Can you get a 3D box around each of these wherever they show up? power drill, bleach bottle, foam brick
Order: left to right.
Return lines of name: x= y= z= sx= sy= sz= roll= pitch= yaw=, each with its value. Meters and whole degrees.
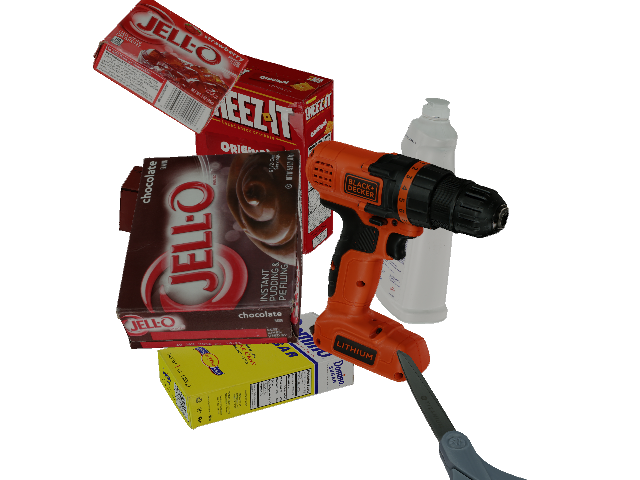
foam brick: x=-0.162 y=-0.038 z=1.096 sx=0.078 sy=0.051 sz=0.053 roll=10 pitch=31 yaw=3
power drill: x=0.064 y=0.020 z=0.897 sx=0.185 sy=0.188 sz=0.057 roll=21 pitch=26 yaw=34
bleach bottle: x=0.120 y=-0.037 z=1.233 sx=0.068 sy=0.251 sz=0.103 roll=-1 pitch=22 yaw=-22

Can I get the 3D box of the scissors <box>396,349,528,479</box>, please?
scissors: x=0.101 y=0.130 z=0.633 sx=0.096 sy=0.016 sz=0.201 roll=3 pitch=33 yaw=-3

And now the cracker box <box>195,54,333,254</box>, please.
cracker box: x=-0.070 y=-0.104 z=1.284 sx=0.164 sy=0.214 sz=0.072 roll=20 pitch=39 yaw=26

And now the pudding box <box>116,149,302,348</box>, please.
pudding box: x=-0.055 y=0.003 z=0.571 sx=0.090 sy=0.113 sz=0.039 roll=-2 pitch=-43 yaw=4

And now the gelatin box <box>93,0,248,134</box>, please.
gelatin box: x=-0.104 y=-0.125 z=0.746 sx=0.089 sy=0.030 sz=0.073 roll=32 pitch=40 yaw=-6

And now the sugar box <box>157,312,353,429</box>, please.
sugar box: x=-0.064 y=0.126 z=1.066 sx=0.176 sy=0.048 sz=0.093 roll=-15 pitch=32 yaw=-22
